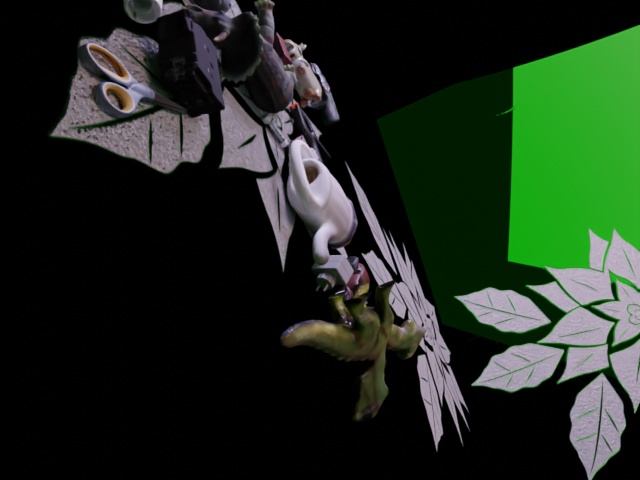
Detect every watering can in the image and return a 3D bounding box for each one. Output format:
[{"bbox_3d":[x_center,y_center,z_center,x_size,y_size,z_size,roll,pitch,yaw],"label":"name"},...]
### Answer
[{"bbox_3d":[0.003,-0.053,1.061,0.103,0.356,0.220,-23,-39,14],"label":"watering can"}]

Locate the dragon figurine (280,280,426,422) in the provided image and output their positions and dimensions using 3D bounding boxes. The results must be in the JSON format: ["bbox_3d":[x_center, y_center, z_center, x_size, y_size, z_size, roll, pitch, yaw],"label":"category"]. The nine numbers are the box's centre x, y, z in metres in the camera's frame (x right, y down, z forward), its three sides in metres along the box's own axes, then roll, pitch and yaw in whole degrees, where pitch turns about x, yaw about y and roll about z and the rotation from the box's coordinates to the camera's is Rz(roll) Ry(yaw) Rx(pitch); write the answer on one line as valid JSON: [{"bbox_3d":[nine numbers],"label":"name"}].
[{"bbox_3d":[0.078,0.208,0.929,0.121,0.242,0.414,-8,7,40],"label":"dragon figurine"}]
